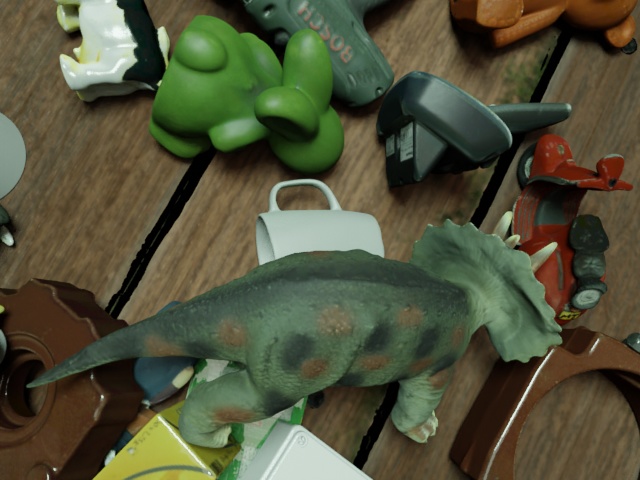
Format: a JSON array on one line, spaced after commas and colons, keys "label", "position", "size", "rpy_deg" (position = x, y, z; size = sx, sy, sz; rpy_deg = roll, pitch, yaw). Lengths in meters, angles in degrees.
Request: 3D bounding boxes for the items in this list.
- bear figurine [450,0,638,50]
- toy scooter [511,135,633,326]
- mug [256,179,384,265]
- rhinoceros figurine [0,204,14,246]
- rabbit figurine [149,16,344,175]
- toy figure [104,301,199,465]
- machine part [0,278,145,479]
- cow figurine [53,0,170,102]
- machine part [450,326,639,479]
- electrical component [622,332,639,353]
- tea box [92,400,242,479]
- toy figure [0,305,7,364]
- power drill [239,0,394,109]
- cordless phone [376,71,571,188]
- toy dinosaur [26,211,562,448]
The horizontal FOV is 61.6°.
[{"label": "bear figurine", "position": [0.231, -0.246, 0.515], "size": [0.196, 0.132, 0.120], "rpy_deg": [3, 100, 0]}, {"label": "toy scooter", "position": [0.224, -0.012, 0.480], "size": [0.075, 0.135, 0.183], "rpy_deg": [1, 85, -7]}, {"label": "mug", "position": [-0.001, -0.001, 0.491], "size": [0.107, 0.081, 0.109], "rpy_deg": [-7, 78, -17]}, {"label": "rhinoceros figurine", "position": [-0.349, 0.034, 0.453], "size": [0.112, 0.073, 0.190], "rpy_deg": [37, 82, 1]}, {"label": "rabbit figurine", "position": [-0.045, -0.123, 0.474], "size": [0.170, 0.159, 0.121], "rpy_deg": [26, 71, -17]}, {"label": "toy figure", "position": [-0.154, 0.127, 0.468], "size": [0.057, 0.064, 0.154], "rpy_deg": [38, 85, -38]}, {"label": "machine part", "position": [-0.233, 0.119, 0.434], "size": [0.180, 0.056, 0.179], "rpy_deg": [-4, 75, 15]}, {"label": "cow figurine", "position": [-0.196, -0.217, 0.499], "size": [0.098, 0.068, 0.167], "rpy_deg": [-9, 88, -12]}, {"label": "machine part", "position": [0.238, 0.196, 0.482], "size": [0.201, 0.087, 0.201], "rpy_deg": [32, 80, -1]}, {"label": "electrical component", "position": [0.317, 0.115, 0.509], "size": [0.094, 0.063, 0.021], "rpy_deg": [34, 83, -10]}, {"label": "tea box", "position": [-0.151, 0.213, 0.428], "size": [0.169, 0.098, 0.068], "rpy_deg": [-45, 81, -4]}, {"label": "toy figure", "position": [-0.315, 0.062, 0.378], "size": [0.180, 0.089, 0.082], "rpy_deg": [31, 100, -1]}, {"label": "power drill", "position": [0.020, -0.255, 0.488], "size": [0.207, 0.086, 0.231], "rpy_deg": [-49, 114, -20]}, {"label": "cordless phone", "position": [0.151, -0.103, 0.477], "size": [0.184, 0.146, 0.088], "rpy_deg": [-8, 93, -5]}, {"label": "toy dinosaur", "position": [0.018, 0.060, 0.394], "size": [0.405, 0.192, 0.131], "rpy_deg": [2, 41, -29]}]
